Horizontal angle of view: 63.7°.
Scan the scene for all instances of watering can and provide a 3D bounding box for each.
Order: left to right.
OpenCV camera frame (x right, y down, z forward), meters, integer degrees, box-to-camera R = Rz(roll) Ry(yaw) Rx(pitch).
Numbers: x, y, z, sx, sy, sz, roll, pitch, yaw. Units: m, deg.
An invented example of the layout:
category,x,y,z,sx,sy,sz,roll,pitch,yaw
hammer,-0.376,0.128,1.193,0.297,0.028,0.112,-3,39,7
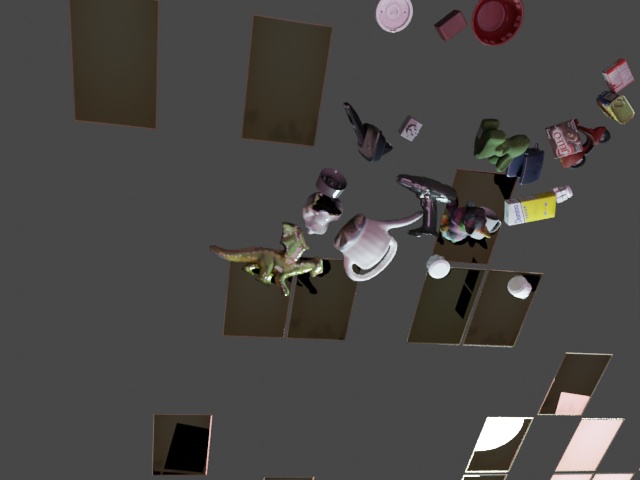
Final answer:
category,x,y,z,sx,sy,sz,roll,pitch,yaw
watering can,0.194,-0.016,1.827,0.222,0.105,0.347,37,93,-23

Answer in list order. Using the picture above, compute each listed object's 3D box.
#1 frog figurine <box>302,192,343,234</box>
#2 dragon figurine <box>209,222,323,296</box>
category,x,y,z,sx,sy,sz,roll,pitch,yaw
frog figurine,0.005,-0.089,1.772,0.138,0.125,0.156,-8,156,-13
dragon figurine,-0.158,0.043,1.818,0.406,0.123,0.243,33,91,-24
